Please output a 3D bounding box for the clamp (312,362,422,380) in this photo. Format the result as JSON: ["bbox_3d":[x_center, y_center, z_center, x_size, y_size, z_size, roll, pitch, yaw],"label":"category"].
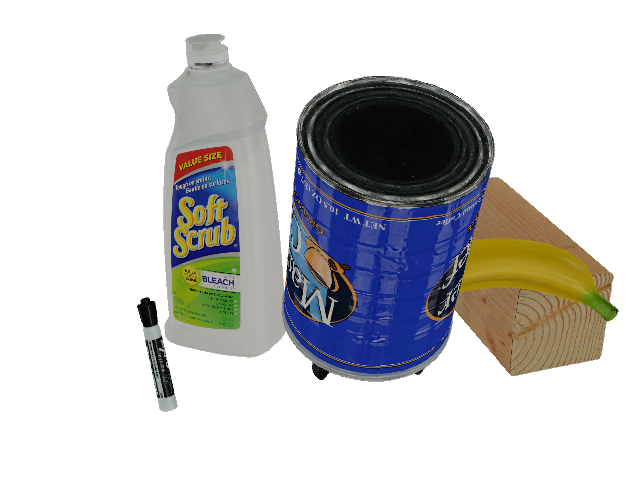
[{"bbox_3d":[0.059,0.089,1.188,0.120,0.171,0.039,7,-43,3],"label":"clamp"}]

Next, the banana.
[{"bbox_3d":[0.122,0.027,0.791,0.197,0.037,0.069,0,36,-13],"label":"banana"}]

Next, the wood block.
[{"bbox_3d":[0.170,0.025,0.985,0.090,0.090,0.206,-8,29,-16],"label":"wood block"}]

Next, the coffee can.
[{"bbox_3d":[0.033,-0.004,0.593,0.102,0.103,0.140,3,-45,-3],"label":"coffee can"}]

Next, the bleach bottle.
[{"bbox_3d":[-0.084,-0.035,0.835,0.103,0.251,0.068,9,27,26],"label":"bleach bottle"}]

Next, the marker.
[{"bbox_3d":[-0.168,0.117,1.097,0.020,0.121,0.020,-10,13,2],"label":"marker"}]
